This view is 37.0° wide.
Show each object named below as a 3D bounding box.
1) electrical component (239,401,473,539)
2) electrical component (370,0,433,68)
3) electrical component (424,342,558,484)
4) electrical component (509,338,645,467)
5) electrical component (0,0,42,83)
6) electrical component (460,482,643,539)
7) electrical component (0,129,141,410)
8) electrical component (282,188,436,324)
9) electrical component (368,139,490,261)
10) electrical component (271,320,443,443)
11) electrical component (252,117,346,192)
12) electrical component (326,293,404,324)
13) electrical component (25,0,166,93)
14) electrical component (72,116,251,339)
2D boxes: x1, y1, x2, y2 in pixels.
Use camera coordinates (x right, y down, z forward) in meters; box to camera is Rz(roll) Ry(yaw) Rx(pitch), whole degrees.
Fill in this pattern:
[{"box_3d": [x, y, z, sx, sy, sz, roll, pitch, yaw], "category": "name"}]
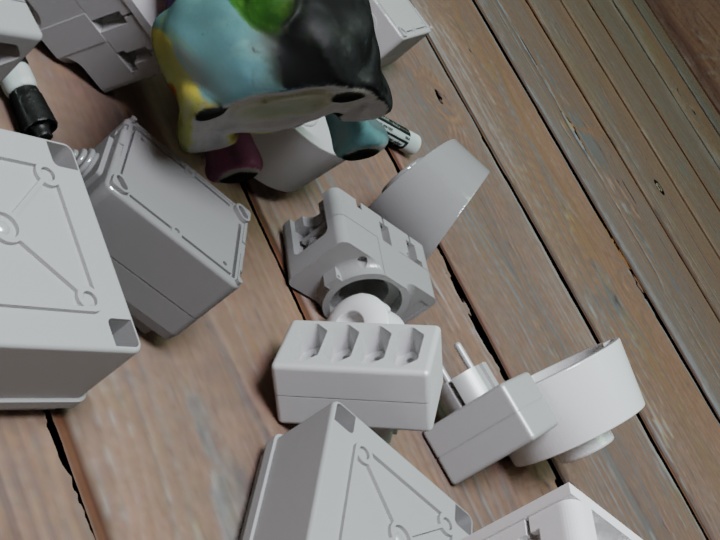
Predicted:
[{"box_3d": [-0.001, 0.138, 0.511, 0.109, 0.056, 0.108, 43, 29, -21], "category": "electrical component"}, {"box_3d": [0.014, -0.212, 0.934, 0.061, 0.061, 0.096, 54, 27, -1], "category": "electrical component"}, {"box_3d": [0.073, 0.083, 0.682, 0.076, 0.066, 0.047, 60, 27, 11], "category": "electrical component"}, {"box_3d": [0.142, 0.097, 0.738, 0.108, 0.108, 0.060, -16, 78, -62], "category": "electrical component"}, {"box_3d": [-0.195, -0.118, 0.486, 0.047, 0.066, 0.076, -8, 65, -60], "category": "electrical component"}, {"box_3d": [0.036, 0.166, 0.393, 0.105, 0.186, 0.060, 39, 30, -28], "category": "electrical component"}, {"box_3d": [-0.156, -0.003, 0.424, 0.109, 0.056, 0.108, 9, 51, -54], "category": "electrical component"}, {"box_3d": [0.000, 0.000, 0.678, 0.089, 0.050, 0.055, 32, 33, -37], "category": "electrical component"}, {"box_3d": [0.049, -0.043, 0.760, 0.064, 0.099, 0.099, 50, 26, 5], "category": "electrical component"}, {"box_3d": [0.001, 0.072, 0.582, 0.047, 0.083, 0.075, -68, 157, -59], "category": "electrical component"}, {"box_3d": [-0.057, -0.101, 0.692, 0.108, 0.060, 0.108, 39, 30, -28], "category": "electrical component"}, {"box_3d": [0.011, 0.045, 0.652, 0.062, 0.048, 0.048, 32, 34, -48], "category": "electrical component"}, {"box_3d": [-0.162, -0.198, 0.575, 0.186, 0.060, 0.105, 55, 27, -46], "category": "electrical component"}, {"box_3d": [-0.108, -0.021, 0.516, 0.096, 0.061, 0.061, 40, 27, -27], "category": "electrical component"}]
